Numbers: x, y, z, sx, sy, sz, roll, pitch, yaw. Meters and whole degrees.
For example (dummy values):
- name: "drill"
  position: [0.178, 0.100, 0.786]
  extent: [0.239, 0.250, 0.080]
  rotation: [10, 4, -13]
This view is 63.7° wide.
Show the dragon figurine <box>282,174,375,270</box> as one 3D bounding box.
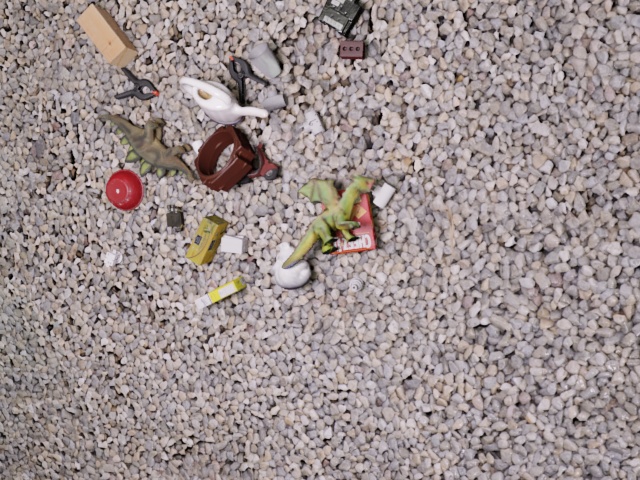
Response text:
- name: "dragon figurine"
  position: [0.005, -0.086, 1.704]
  extent: [0.407, 0.121, 0.246]
  rotation: [-26, 73, 16]

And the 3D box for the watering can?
- name: "watering can"
  position: [-0.312, -0.451, 1.739]
  extent: [0.349, 0.222, 0.104]
  rotation: [26, 85, 10]

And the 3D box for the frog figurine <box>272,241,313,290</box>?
- name: "frog figurine"
  position: [-0.101, 0.088, 1.795]
  extent: [0.137, 0.124, 0.157]
  rotation: [-1, 109, 33]
